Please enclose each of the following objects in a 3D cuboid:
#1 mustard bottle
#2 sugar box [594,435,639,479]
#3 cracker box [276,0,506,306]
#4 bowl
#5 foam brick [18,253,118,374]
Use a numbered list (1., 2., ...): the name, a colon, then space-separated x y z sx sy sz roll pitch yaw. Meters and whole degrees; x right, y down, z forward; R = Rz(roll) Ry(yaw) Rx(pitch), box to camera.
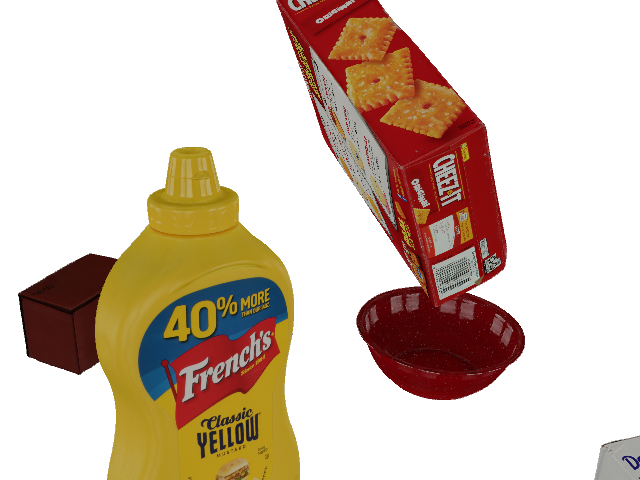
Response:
1. mustard bottle: -0.056 0.051 0.499 0.096 0.192 0.058 -13 21 -33
2. sugar box: 0.189 0.180 0.501 0.048 0.093 0.176 -9 29 -21
3. cracker box: 0.054 -0.082 0.797 0.072 0.214 0.164 -27 -40 -5
4. bowl: 0.113 0.106 1.032 0.162 0.055 0.162 3 27 -2
5. foam brick: -0.168 0.050 0.763 0.053 0.051 0.078 13 29 29
